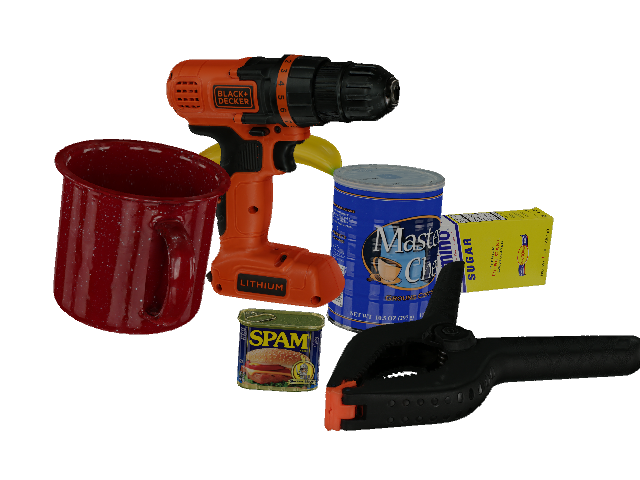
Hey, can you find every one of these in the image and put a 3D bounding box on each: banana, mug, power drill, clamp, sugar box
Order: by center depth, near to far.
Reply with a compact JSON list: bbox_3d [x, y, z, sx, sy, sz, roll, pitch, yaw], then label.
[{"bbox_3d":[-0.094,0.003,0.569,0.093,0.081,0.117,-3,25,-32],"label":"mug"},{"bbox_3d":[0.078,0.068,0.681,0.209,0.036,0.165,-15,28,-32],"label":"clamp"},{"bbox_3d":[-0.025,-0.047,0.805,0.185,0.188,0.057,6,20,27],"label":"power drill"},{"bbox_3d":[0.194,0.014,1.301,0.176,0.093,0.048,-6,21,-22],"label":"sugar box"},{"bbox_3d":[-0.056,-0.107,1.319,0.198,0.037,0.069,7,38,17],"label":"banana"}]

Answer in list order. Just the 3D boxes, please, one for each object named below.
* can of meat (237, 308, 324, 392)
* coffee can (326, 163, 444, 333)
[{"bbox_3d":[-0.048,0.130,1.259,0.102,0.084,0.057,4,13,-1],"label":"can of meat"},{"bbox_3d":[0.060,0.007,0.996,0.103,0.140,0.103,3,14,-1],"label":"coffee can"}]
